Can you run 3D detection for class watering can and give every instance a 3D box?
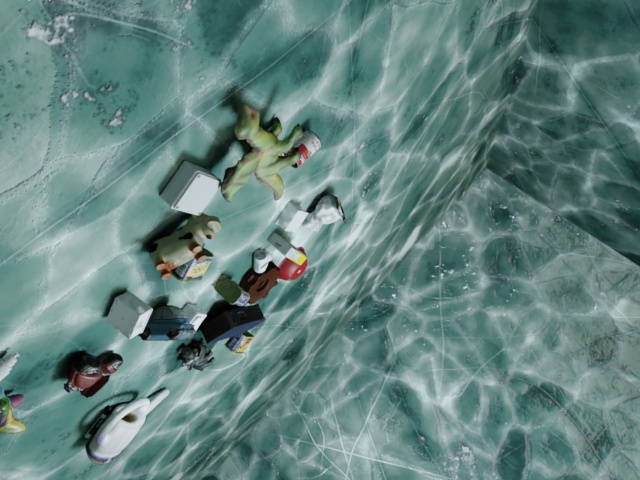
[{"bbox_3d":[-0.636,0.608,1.707,0.224,0.104,0.346,-52,169,4],"label":"watering can"}]

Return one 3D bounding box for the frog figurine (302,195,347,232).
[{"bbox_3d":[0.006,-0.096,1.907,0.159,0.124,0.136,-16,169,7],"label":"frog figurine"}]

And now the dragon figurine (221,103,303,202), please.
[{"bbox_3d":[-0.167,-0.187,1.332,0.246,0.123,0.400,-36,153,-32],"label":"dragon figurine"}]
